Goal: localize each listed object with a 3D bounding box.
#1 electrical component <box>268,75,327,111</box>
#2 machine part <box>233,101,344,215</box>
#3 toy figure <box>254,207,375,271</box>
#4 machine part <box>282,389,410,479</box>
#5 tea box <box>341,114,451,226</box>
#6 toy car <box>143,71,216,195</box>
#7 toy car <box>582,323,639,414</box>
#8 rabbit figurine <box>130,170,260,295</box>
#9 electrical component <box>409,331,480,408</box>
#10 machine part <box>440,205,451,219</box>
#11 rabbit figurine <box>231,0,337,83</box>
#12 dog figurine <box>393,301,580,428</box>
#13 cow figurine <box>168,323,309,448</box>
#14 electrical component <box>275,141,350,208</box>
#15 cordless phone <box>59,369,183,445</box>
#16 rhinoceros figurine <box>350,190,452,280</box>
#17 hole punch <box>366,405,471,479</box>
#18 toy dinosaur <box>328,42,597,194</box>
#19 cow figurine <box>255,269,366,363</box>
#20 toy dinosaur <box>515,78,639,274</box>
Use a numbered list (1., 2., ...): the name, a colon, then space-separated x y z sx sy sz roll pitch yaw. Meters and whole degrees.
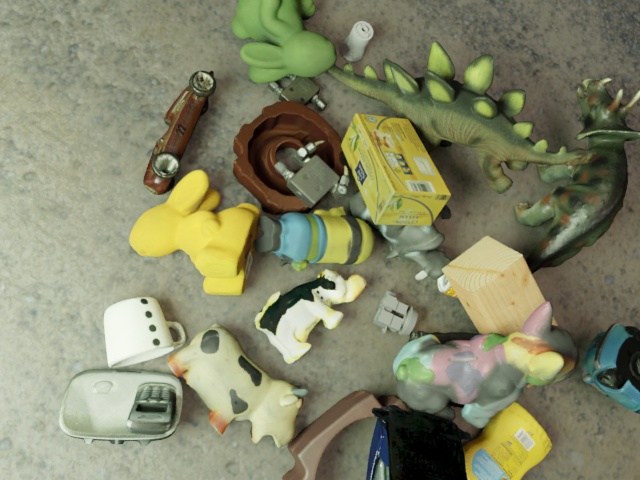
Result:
1. electrical component: -0.035 -0.238 0.881 0.094 0.021 0.063 41 72 -4
2. machine part: -0.048 -0.125 0.836 0.179 0.056 0.179 3 76 -14
3. toy figure: -0.002 0.001 0.789 0.180 0.082 0.089 3 32 -37
4. machine part: 0.065 0.331 0.755 0.201 0.087 0.201 -34 89 -20
5. tea box: 0.105 -0.103 0.780 0.098 0.068 0.170 2 47 -23
6. toy car: -0.205 -0.160 0.784 0.053 0.089 0.202 22 75 -13
7. toy car: 0.493 0.215 0.882 0.161 0.103 0.109 41 69 -8
8. rabbit figurine: -0.178 -0.014 0.752 0.173 0.121 0.162 6 73 6
9. electrical component: 0.205 0.200 0.834 0.134 0.058 0.115 7 79 -13
10. machine part: 0.154 -0.079 0.876 0.139 0.084 0.039 34 110 5
11. rabbit figurine: -0.054 -0.317 0.830 0.159 0.121 0.170 -38 75 -3
12. dog figurine: 0.217 0.157 0.696 0.191 0.219 0.108 14 53 -12
13. cow figurine: -0.104 0.202 0.741 0.127 0.085 0.195 -39 90 -12
14. electrical component: -0.006 -0.095 0.787 0.078 0.045 0.102 -40 89 -22
15. cordless phone: -0.242 0.210 0.647 0.147 0.184 0.088 7 81 -14
16. rhinoceros figurine: 0.125 -0.015 0.834 0.190 0.112 0.073 40 43 9
17. hole punch: 0.122 0.290 0.699 0.142 0.092 0.116 15 45 -9
18. toy dinosaur: 0.185 -0.203 0.841 0.472 0.198 0.105 21 59 24
19. cow figurine: -0.013 0.094 0.796 0.098 0.068 0.167 46 70 4
20. toy dinosaur: 0.435 -0.073 0.882 0.131 0.192 0.405 27 72 -6
